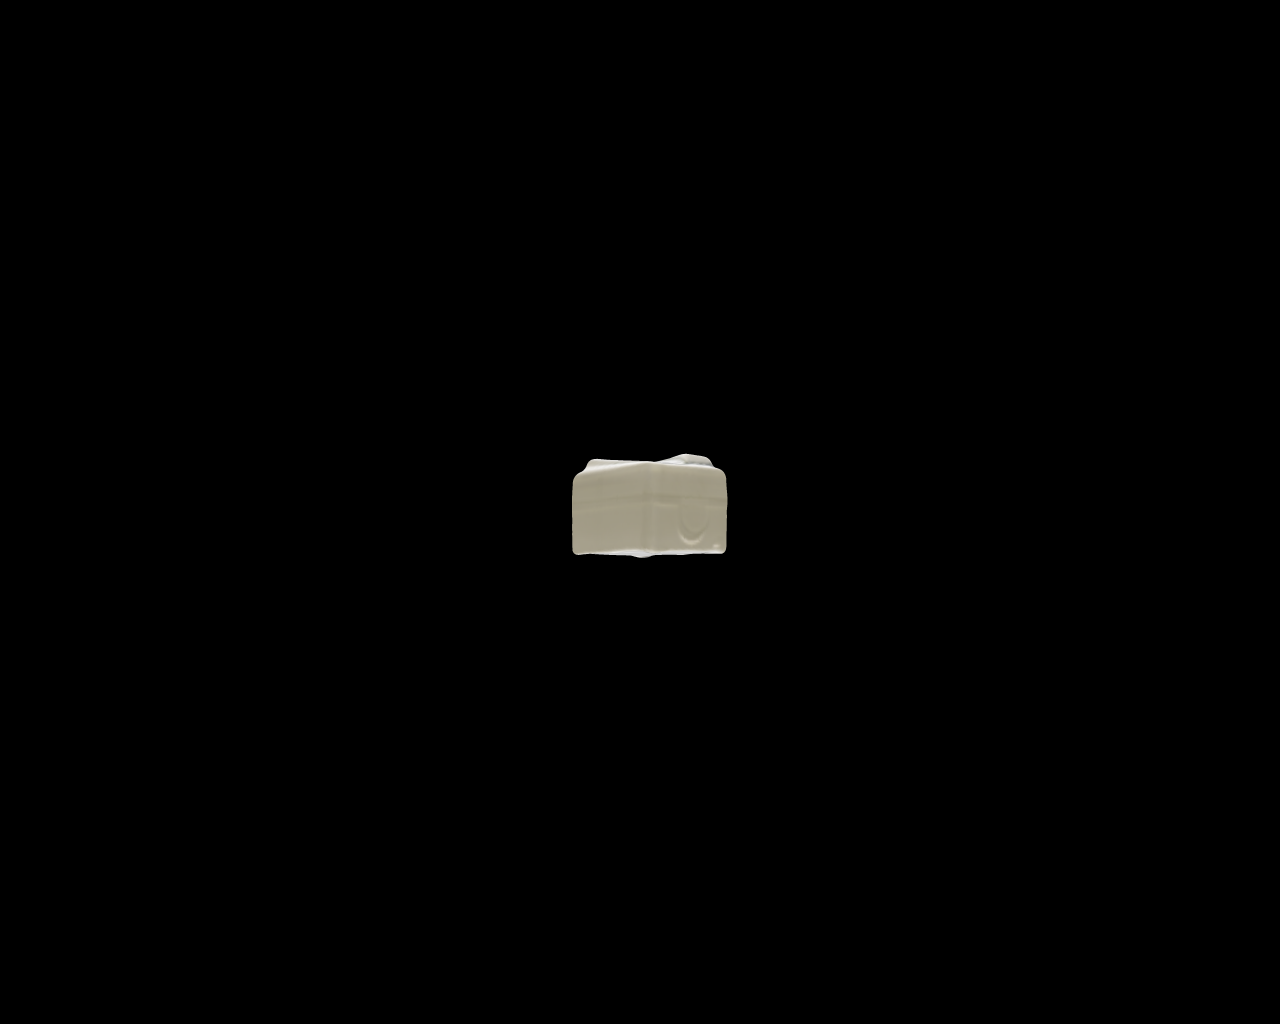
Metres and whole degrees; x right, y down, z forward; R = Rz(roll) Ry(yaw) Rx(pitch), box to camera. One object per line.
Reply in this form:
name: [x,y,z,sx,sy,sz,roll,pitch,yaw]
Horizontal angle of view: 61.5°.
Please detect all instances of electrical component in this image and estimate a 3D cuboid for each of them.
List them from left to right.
electrical component: [0.001,-0.003,0.650,0.062,0.061,0.096,4,-6,-39]
